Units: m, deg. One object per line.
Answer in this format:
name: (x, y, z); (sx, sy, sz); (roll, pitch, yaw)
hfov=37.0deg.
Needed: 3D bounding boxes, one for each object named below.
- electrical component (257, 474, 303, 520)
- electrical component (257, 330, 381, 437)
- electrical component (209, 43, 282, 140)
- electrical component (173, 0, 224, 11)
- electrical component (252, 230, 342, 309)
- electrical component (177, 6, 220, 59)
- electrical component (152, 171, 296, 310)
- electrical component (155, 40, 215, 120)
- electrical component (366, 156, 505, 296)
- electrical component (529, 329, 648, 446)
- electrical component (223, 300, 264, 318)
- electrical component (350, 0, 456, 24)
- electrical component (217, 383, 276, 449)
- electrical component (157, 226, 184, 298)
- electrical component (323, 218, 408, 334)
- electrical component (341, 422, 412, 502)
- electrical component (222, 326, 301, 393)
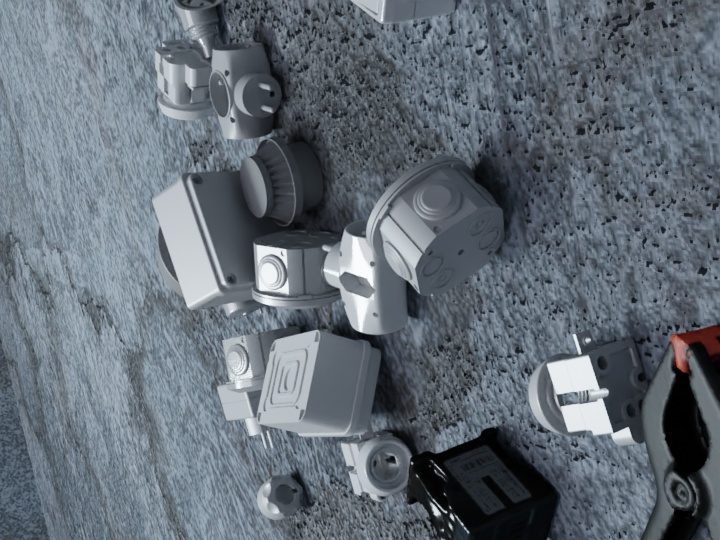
electrical component: (-0.086, 0.237, 1.111); (0.043, 0.043, 0.062); (68, 154, 13)
electrical component: (-0.035, 0.097, 0.895); (0.113, 0.057, 0.078); (-19, 58, 63)
electrical component: (-0.093, -0.150, 0.917); (0.079, 0.044, 0.077); (27, 127, 55)
electrical component: (-0.145, -0.264, 0.946); (0.055, 0.055, 0.047); (-48, 57, 59)
electrical component: (-0.049, -0.001, 0.875); (0.080, 0.080, 0.051); (22, 118, 58)
electrical component: (-0.145, -0.225, 0.990); (0.035, 0.035, 0.061); (-6, 102, 63)
electrical component: (-0.111, -0.029, 0.938); (0.056, 0.109, 0.108); (-27, 79, 39)
electrical component: (-0.164, -0.179, 1.025); (0.078, 0.058, 0.057); (44, 138, 46)
electrical component: (0.048, -0.027, 0.674); (0.051, 0.080, 0.080); (50, 145, 30)
electrical component: (0.129, 0.068, 0.608); (0.055, 0.048, 0.066); (-22, 84, 56)
electrical component: (-0.123, 0.011, 1.065); (0.040, 0.040, 0.078); (-40, 69, 61)
electrical component: (0.019, -0.194, 0.661); (0.096, 0.061, 0.061); (47, 143, 42)
electrical component: (-0.101, 0.144, 1.086); (0.083, 0.047, 0.075); (-21, 85, 63)
electrical component: (-0.140, -0.019, 1.014); (0.108, 0.108, 0.060); (70, 159, 9)
electrical component: (0.000, 0.000, 0.810); (0.079, 0.043, 0.077); (19, 121, 42)
electrical component: (0.015, 0.158, 0.875); (0.055, 0.048, 0.066); (161, 93, -71)
electrical component: (-0.087, 0.083, 0.992); (0.080, 0.080, 0.051); (-17, 83, 63)
